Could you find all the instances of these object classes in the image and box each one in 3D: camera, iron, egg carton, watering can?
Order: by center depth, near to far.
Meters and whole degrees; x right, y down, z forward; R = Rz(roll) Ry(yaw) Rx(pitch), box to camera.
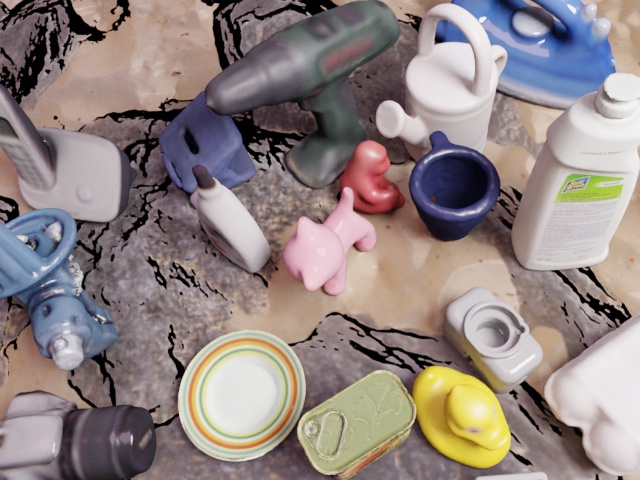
[{"bbox_3d":[0.288,0.137,0.521,0.150,0.069,0.107,-33,63,-10],"label":"egg carton"},{"bbox_3d":[-0.232,0.209,0.534,0.136,0.101,0.143,-8,61,4],"label":"camera"},{"bbox_3d":[0.140,-0.165,0.631,0.100,0.194,0.173,25,68,19],"label":"watering can"},{"bbox_3d":[0.264,-0.260,0.695,0.257,0.142,0.119,35,72,23],"label":"iron"}]

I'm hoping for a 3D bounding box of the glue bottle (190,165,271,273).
[{"bbox_3d":[-0.102,-0.027,0.601,0.078,0.173,0.037,30,70,21],"label":"glue bottle"}]

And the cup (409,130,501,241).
[{"bbox_3d":[0.139,-0.051,0.627,0.091,0.095,0.117,-13,61,1],"label":"cup"}]

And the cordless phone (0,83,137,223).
[{"bbox_3d":[-0.310,-0.104,0.663,0.147,0.185,0.094,8,63,12],"label":"cordless phone"}]

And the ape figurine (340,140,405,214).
[{"bbox_3d":[0.058,-0.076,0.653,0.076,0.092,0.078,-2,62,7],"label":"ape figurine"}]

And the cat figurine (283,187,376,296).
[{"bbox_3d":[0.006,0.002,0.603,0.067,0.118,0.128,24,68,19],"label":"cat figurine"}]

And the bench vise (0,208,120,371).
[{"bbox_3d":[-0.287,0.023,0.573,0.207,0.220,0.122,34,71,22],"label":"bench vise"}]

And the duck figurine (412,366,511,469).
[{"bbox_3d":[0.130,0.155,0.523,0.077,0.086,0.104,-39,64,-13],"label":"duck figurine"}]

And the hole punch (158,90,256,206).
[{"bbox_3d":[-0.143,-0.111,0.698,0.101,0.091,0.108,-29,62,-8],"label":"hole punch"}]

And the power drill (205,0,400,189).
[{"bbox_3d":[-0.007,-0.153,0.636,0.230,0.209,0.075,-40,64,-14],"label":"power drill"}]
